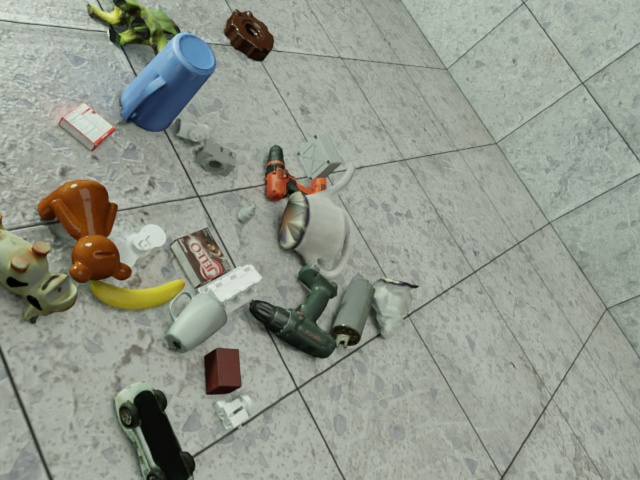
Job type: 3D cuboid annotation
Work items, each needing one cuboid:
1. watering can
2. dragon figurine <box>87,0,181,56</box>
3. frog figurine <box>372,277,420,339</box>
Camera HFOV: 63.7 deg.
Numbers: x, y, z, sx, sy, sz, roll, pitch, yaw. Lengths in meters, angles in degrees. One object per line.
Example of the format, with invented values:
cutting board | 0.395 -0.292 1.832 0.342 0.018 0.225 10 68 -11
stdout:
watering can | 0.004 -0.070 1.384 0.223 0.353 0.103 20 -23 -36
dragon figurine | -0.446 -0.571 1.374 0.120 0.409 0.247 -38 7 30
frog figurine | 0.193 0.188 1.423 0.123 0.160 0.136 11 -4 42
